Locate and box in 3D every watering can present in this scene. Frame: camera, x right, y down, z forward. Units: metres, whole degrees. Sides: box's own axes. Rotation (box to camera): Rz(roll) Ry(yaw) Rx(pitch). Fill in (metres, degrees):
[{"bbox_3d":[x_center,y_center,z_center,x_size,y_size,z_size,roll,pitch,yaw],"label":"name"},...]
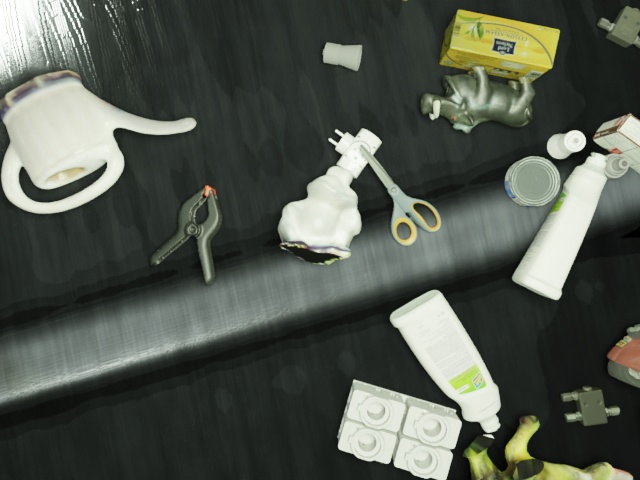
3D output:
[{"bbox_3d":[-0.402,-0.190,0.883,0.347,0.225,0.104,-29,-2,2],"label":"watering can"}]

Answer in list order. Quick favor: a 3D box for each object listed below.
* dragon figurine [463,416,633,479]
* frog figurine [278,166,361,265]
[{"bbox_3d":[0.304,0.445,0.837,0.410,0.240,0.124,-27,18,2],"label":"dragon figurine"},{"bbox_3d":[0.003,-0.044,0.877,0.137,0.162,0.120,4,-23,14],"label":"frog figurine"}]
